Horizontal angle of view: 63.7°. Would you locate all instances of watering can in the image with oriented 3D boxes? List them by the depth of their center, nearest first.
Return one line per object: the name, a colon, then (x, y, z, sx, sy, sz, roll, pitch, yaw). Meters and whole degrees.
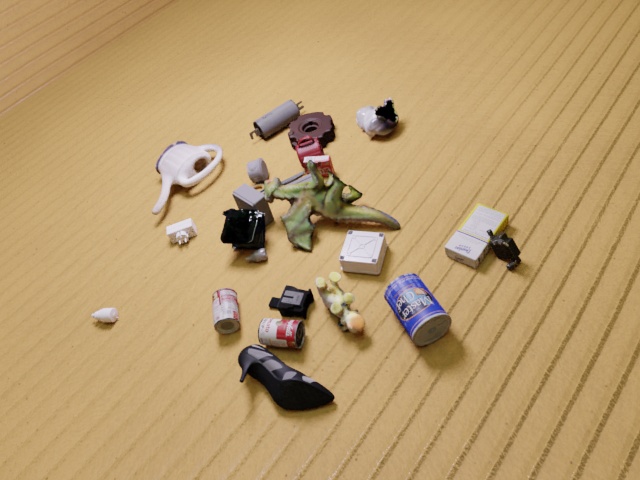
watering can: (-0.501, -0.237, 1.810, 0.226, 0.101, 0.353, 26, 59, 35)

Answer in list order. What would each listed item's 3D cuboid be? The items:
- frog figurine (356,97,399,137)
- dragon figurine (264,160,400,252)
frog figurine: (0.189, -0.411, 1.780, 0.121, 0.140, 0.158, 36, -29, -23)
dragon figurine: (0.005, -0.076, 1.502, 0.413, 0.242, 0.122, 38, 4, 13)
